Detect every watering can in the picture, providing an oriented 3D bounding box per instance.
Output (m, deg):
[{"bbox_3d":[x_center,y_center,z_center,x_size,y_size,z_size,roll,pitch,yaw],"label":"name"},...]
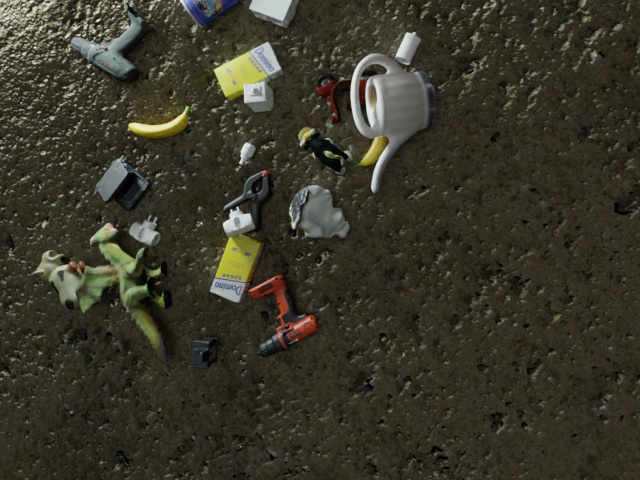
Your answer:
[{"bbox_3d":[0.193,-0.305,1.322,0.225,0.104,0.346,-11,95,-16],"label":"watering can"}]

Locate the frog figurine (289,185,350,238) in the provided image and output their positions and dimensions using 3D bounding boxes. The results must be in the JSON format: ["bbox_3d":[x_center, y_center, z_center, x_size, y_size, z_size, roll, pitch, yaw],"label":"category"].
[{"bbox_3d":[0.004,-0.070,1.382,0.159,0.122,0.138,17,81,-26],"label":"frog figurine"}]

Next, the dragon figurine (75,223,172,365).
[{"bbox_3d":[-0.555,0.151,1.435,0.242,0.121,0.413,-8,83,7],"label":"dragon figurine"}]
